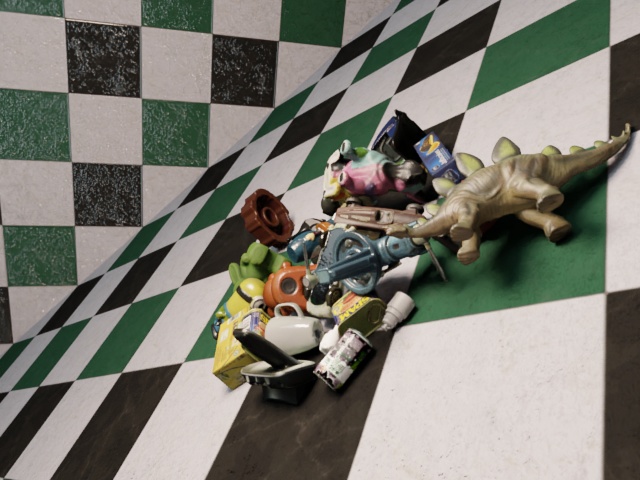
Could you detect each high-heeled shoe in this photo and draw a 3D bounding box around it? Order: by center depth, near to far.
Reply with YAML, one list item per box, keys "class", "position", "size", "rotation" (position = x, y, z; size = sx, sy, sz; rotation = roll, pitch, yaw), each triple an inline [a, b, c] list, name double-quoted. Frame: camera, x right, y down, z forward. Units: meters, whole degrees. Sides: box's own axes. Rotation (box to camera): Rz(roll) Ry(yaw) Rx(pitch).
- class: "high-heeled shoe"
  position: [0.027, 0.000, 1.339]
  size: [0.145, 0.086, 0.249]
  rotation: [-22, 29, -37]

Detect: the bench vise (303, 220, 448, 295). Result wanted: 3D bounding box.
- class: "bench vise"
  position: [0.081, 0.037, 0.958]
  size: [0.240, 0.128, 0.224]
  rotation: [-17, 5, -37]

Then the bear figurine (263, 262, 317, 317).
- class: "bear figurine"
  position: [-0.062, 0.121, 1.217]
  size: [0.196, 0.132, 0.120]
  rotation: [120, 152, -74]

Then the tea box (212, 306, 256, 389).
- class: "tea box"
  position: [-0.179, 0.240, 1.217]
  size: [0.098, 0.068, 0.170]
  rotation: [-35, 26, 17]

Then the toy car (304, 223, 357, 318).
- class: "toy car"
  position: [0.024, 0.060, 1.103]
  size: [0.074, 0.056, 0.201]
  rotation: [6, 73, 37]

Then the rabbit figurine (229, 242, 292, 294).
- class: "rabbit figurine"
  position: [-0.183, 0.094, 1.412]
  size: [0.159, 0.121, 0.170]
  rotation: [18, 78, 55]

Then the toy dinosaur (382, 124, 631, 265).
- class: "toy dinosaur"
  position: [0.325, -0.089, 0.886]
  size: [0.472, 0.104, 0.199]
  rotation: [-16, 44, -2]

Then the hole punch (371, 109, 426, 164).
- class: "hole punch"
  position: [0.205, -0.248, 1.379]
  size: [0.092, 0.142, 0.116]
  rotation: [-12, 50, 55]

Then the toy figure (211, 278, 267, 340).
- class: "toy figure"
  position: [-0.200, 0.170, 1.325]
  size: [0.180, 0.089, 0.082]
  rotation: [-41, 2, 18]

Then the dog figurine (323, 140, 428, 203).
- class: "dog figurine"
  position: [0.133, -0.135, 1.208]
  size: [0.191, 0.219, 0.108]
  rotation: [141, 137, -66]

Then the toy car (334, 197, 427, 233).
- class: "toy car"
  position: [0.127, -0.044, 1.142]
  size: [0.202, 0.053, 0.089]
  rotation: [10, 66, 19]

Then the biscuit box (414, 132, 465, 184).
- class: "biscuit box"
  position: [0.275, -0.183, 1.242]
  size: [0.063, 0.059, 0.203]
  rotation: [-36, 25, 15]

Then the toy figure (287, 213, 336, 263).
- class: "toy figure"
  position: [-0.004, -0.004, 1.184]
  size: [0.154, 0.057, 0.064]
  rotation: [-33, 8, -28]

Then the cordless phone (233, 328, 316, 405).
- class: "cordless phone"
  position: [-0.112, 0.223, 1.006]
  size: [0.147, 0.184, 0.089]
  rotation: [-11, 43, 49]

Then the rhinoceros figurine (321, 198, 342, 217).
- class: "rhinoceros figurine"
  position: [0.054, -0.129, 1.390]
  size: [0.112, 0.073, 0.190]
  rotation: [-42, -3, -32]

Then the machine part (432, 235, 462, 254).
- class: "machine part"
  position: [0.235, -0.009, 1.014]
  size: [0.039, 0.084, 0.139]
  rotation: [-64, 13, 10]

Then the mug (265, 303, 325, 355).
- class: "mug"
  position: [-0.047, 0.180, 1.088]
  size: [0.107, 0.109, 0.081]
  rotation: [-10, -4, 31]

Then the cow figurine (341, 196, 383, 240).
- class: "cow figurine"
  position: [0.093, -0.049, 1.267]
  size: [0.127, 0.085, 0.195]
  rotation: [-45, 23, 3]

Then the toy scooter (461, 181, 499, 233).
- class: "toy scooter"
  position: [0.312, -0.084, 1.013]
  size: [0.135, 0.075, 0.184]
  rotation: [-31, 22, 20]

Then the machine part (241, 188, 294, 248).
- class: "machine part"
  position: [-0.152, -0.060, 1.551]
  size: [0.056, 0.179, 0.179]
  rotation: [-31, 27, 29]
